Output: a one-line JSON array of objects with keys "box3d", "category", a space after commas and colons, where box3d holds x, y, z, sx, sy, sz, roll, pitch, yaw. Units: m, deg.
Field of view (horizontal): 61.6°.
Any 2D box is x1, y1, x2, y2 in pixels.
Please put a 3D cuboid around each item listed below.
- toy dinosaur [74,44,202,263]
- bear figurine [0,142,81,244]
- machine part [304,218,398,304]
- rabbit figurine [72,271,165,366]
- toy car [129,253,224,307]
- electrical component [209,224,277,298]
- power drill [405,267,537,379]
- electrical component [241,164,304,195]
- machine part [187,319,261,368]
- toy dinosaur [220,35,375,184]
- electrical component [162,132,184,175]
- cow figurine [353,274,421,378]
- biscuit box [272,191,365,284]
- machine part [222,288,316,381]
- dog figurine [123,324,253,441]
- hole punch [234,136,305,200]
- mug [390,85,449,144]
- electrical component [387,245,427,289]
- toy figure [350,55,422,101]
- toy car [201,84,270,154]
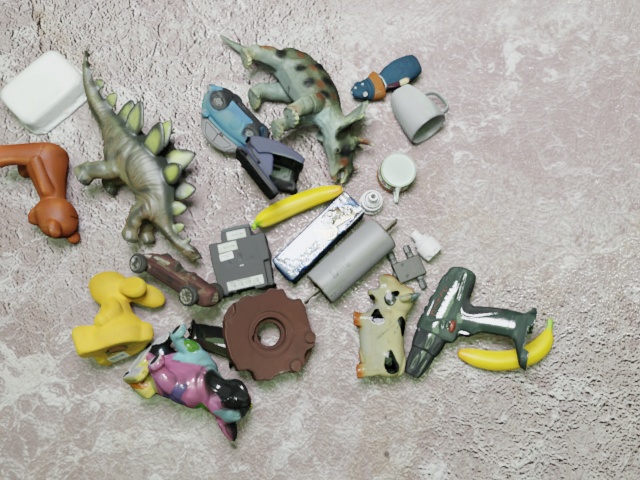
[{"box3d": [-0.362, -0.157, 1.042, 0.198, 0.105, 0.471, -38, 87, 9], "category": "toy dinosaur"}, {"box3d": [-0.543, -0.086, 1.051, 0.132, 0.120, 0.195, -7, 85, 3], "category": "bear figurine"}, {"box3d": [0.061, 0.040, 1.039, 0.243, 0.079, 0.079, -40, 82, -7], "category": "machine part"}, {"box3d": [-0.385, 0.127, 1.009, 0.162, 0.121, 0.173, -29, 59, 6], "category": "rabbit figurine"}, {"box3d": [-0.269, 0.067, 1.005, 0.202, 0.089, 0.053, 28, 104, 27], "category": "toy car"}, {"box3d": [-0.152, 0.038, 1.052, 0.115, 0.058, 0.134, -11, 79, -4], "category": "electrical component"}, {"box3d": [0.285, 0.175, 0.998, 0.208, 0.086, 0.232, 12, 73, 28], "category": "power drill"}, {"box3d": [-0.098, -0.139, 1.089, 0.119, 0.047, 0.075, 11, 79, 3], "category": "electrical component"}, {"box3d": [-0.190, 0.197, 1.033, 0.139, 0.039, 0.084, 19, 85, 2], "category": "machine part"}, {"box3d": [-0.037, -0.308, 1.090, 0.192, 0.131, 0.405, -20, 68, -28], "category": "toy dinosaur"}, {"box3d": [-0.318, -0.174, 1.098, 0.078, 0.045, 0.102, -20, 80, -5], "category": "electrical component"}, {"box3d": [0.127, 0.160, 1.014, 0.127, 0.085, 0.195, -2, 77, 6], "category": "cow figurine"}, {"box3d": [-0.002, -0.003, 1.056, 0.059, 0.062, 0.202, 44, 82, 8], "category": "biscuit box"}, {"box3d": [-0.096, 0.176, 1.008, 0.179, 0.056, 0.179, 3, 78, -12], "category": "machine part"}, {"box3d": [-0.228, 0.273, 0.985, 0.219, 0.191, 0.108, 47, 40, -14], "category": "dog figurine"}, {"box3d": [-0.095, -0.148, 1.004, 0.092, 0.142, 0.115, -43, 97, -6], "category": "hole punch"}, {"box3d": [0.201, -0.270, 1.096, 0.109, 0.080, 0.107, -36, 72, -1], "category": "mug"}, {"box3d": [0.174, 0.059, 1.063, 0.063, 0.021, 0.094, -23, 81, -4], "category": "electrical component"}, {"box3d": [0.136, -0.330, 1.118, 0.154, 0.064, 0.057, -28, 119, 0], "category": "toy figure"}, {"box3d": [-0.184, -0.230, 1.088, 0.103, 0.109, 0.161, -42, 94, 16], "category": "toy car"}]
